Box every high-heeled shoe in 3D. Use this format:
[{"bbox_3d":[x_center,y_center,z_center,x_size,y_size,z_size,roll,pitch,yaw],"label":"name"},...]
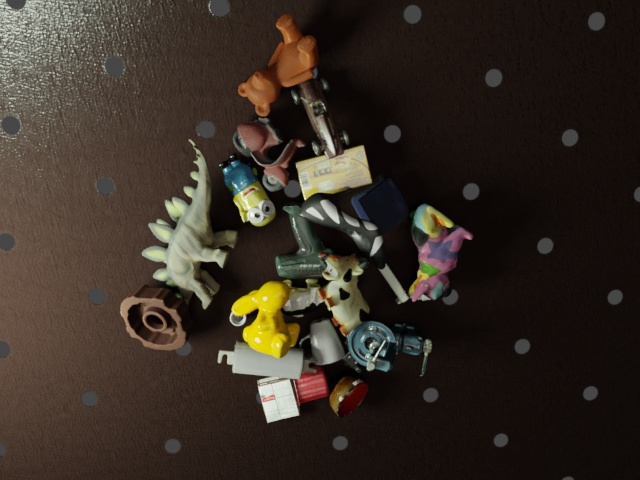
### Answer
[{"bbox_3d":[0.057,-0.008,1.255,0.145,0.086,0.248,-32,105,-15],"label":"high-heeled shoe"}]

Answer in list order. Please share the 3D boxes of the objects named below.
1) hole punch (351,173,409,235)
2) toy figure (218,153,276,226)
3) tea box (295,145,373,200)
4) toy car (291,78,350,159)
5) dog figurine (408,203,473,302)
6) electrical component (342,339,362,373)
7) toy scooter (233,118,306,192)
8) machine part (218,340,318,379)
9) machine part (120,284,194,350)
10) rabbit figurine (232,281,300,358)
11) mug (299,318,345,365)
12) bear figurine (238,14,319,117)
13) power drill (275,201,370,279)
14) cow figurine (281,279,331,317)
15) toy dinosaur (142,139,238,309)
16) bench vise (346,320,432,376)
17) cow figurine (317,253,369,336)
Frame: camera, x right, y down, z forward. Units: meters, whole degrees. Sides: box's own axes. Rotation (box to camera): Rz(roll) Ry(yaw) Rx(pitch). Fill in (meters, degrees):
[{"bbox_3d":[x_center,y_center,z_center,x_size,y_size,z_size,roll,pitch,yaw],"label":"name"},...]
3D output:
[{"bbox_3d":[0.151,-0.081,1.308,0.116,0.092,0.142,-31,99,-1],"label":"hole punch"},{"bbox_3d":[-0.169,-0.117,1.282,0.082,0.089,0.180,-33,93,18],"label":"toy figure"},{"bbox_3d":[0.032,-0.163,1.291,0.170,0.068,0.098,-13,102,-2],"label":"tea box"},{"bbox_3d":[0.002,-0.286,1.247,0.089,0.053,0.202,-19,79,-6],"label":"toy car"},{"bbox_3d":[0.266,0.042,1.321,0.191,0.108,0.219,33,95,-6],"label":"dog figurine"},{"bbox_3d":[0.088,0.303,1.410,0.063,0.021,0.094,-45,101,6],"label":"electrical component"},{"bbox_3d":[-0.110,-0.216,1.246,0.135,0.075,0.184,-38,83,20],"label":"toy scooter"},{"bbox_3d":[-0.126,0.294,1.318,0.243,0.079,0.079,8,101,-3],"label":"machine part"},{"bbox_3d":[-0.394,0.189,1.307,0.180,0.056,0.179,8,122,12],"label":"machine part"},{"bbox_3d":[-0.120,0.173,1.291,0.163,0.122,0.173,18,111,23],"label":"rabbit figurine"},{"bbox_3d":[0.001,0.257,1.372,0.110,0.081,0.107,-13,90,6],"label":"mug"},{"bbox_3d":[-0.101,-0.387,1.214,0.196,0.131,0.120,-36,71,0],"label":"bear figurine"},{"bbox_3d":[-0.003,-0.004,1.321,0.232,0.086,0.207,-11,109,-5],"label":"power drill"},{"bbox_3d":[-0.021,0.148,1.349,0.167,0.068,0.098,-3,107,0],"label":"cow figurine"},{"bbox_3d":[-0.302,0.003,1.260,0.199,0.105,0.470,20,112,-5],"label":"toy dinosaur"},{"bbox_3d":[0.162,0.266,1.308,0.224,0.240,0.128,20,103,9],"label":"bench vise"},{"bbox_3d":[0.064,0.119,1.281,0.127,0.086,0.194,-32,119,-14],"label":"cow figurine"}]
